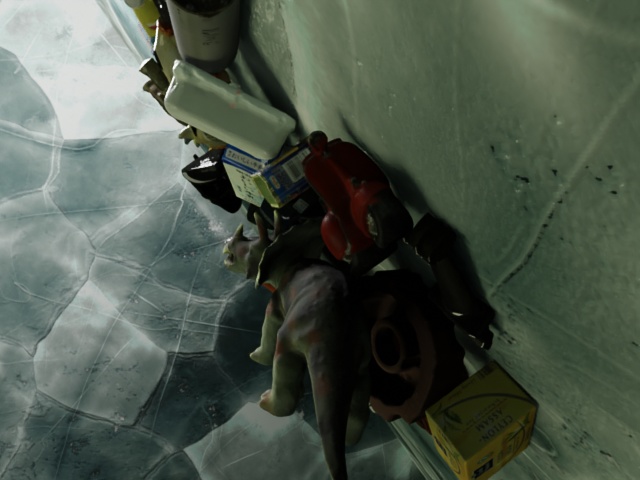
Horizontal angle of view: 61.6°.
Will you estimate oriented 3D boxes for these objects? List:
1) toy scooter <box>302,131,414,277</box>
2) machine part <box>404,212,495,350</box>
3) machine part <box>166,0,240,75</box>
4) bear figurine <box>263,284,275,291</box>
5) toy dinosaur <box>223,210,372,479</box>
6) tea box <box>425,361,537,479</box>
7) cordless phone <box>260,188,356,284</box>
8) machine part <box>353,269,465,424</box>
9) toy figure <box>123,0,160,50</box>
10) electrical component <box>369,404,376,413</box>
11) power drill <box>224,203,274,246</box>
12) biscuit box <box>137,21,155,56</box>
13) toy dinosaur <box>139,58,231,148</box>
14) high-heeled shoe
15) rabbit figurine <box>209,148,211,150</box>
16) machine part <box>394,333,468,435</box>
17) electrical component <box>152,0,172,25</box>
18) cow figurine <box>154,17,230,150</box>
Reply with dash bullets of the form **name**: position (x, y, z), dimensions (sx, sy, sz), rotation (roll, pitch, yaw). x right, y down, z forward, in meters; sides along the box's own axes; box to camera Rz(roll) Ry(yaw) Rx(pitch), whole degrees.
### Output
- **toy scooter**: position (0.029, -0.039, 0.552), dimensions (0.135, 0.075, 0.183), rotation (53, 168, 10)
- **machine part**: position (0.120, 0.040, 0.492), dimensions (0.138, 0.039, 0.084), rotation (58, 179, -34)
- **machine part**: position (-0.126, -0.246, 0.589), dimensions (0.079, 0.079, 0.243), rotation (56, 171, -5)
- **bear figurine**: position (-0.038, 0.093, 0.867), dimensions (0.131, 0.120, 0.196), rotation (46, -165, -22)
- **toy dinosaur**: position (-0.005, 0.092, 0.618), dimensions (0.405, 0.131, 0.192), rotation (-136, 51, -60)
- **tea box**: position (0.185, 0.219, 0.617), dimensions (0.068, 0.098, 0.169), rotation (50, 172, 36)
- **cordless phone**: position (-0.002, -0.003, 0.856), dimensions (0.184, 0.089, 0.147), rotation (53, 174, -33)
- **machine part**: position (0.093, 0.122, 0.636), dimensions (0.179, 0.056, 0.179), rotation (15, 107, 58)
- **toy figure**: position (-0.254, -0.353, 0.870), dimensions (0.089, 0.082, 0.180), rotation (41, 166, 51)
- **electrical component**: position (0.071, 0.200, 0.765), dimensions (0.102, 0.045, 0.078), rotation (56, 173, -8)
- **power drill**: position (-0.107, -0.004, 1.130), dimensions (0.232, 0.086, 0.207), rotation (17, 144, 9)
- **biscuit box**: position (-0.306, -0.402, 1.022), dimensions (0.059, 0.063, 0.203), rotation (59, 170, -21)
- **toy dinosaur**: position (-0.259, -0.292, 1.086), dimensions (0.198, 0.105, 0.471), rotation (49, 168, -13)
- **high-heeled shoe**: position (-0.174, -0.092, 0.965), dimensions (0.145, 0.086, 0.249), rotation (56, 172, -21)
- **rabbit figurine**: position (-0.149, -0.135, 1.129), dimensions (0.173, 0.122, 0.162), rotation (37, 156, 19)
- **machine part**: position (0.132, 0.182, 0.804), dimensions (0.202, 0.087, 0.200), rotation (47, 169, 50)
- **electrical component**: position (-0.201, -0.343, 0.698), dimensions (0.134, 0.058, 0.114), rotation (43, 163, 53)
- **cow figurine**: position (-0.192, -0.228, 0.825), dimensions (0.195, 0.085, 0.127), rotation (63, 151, 1)
